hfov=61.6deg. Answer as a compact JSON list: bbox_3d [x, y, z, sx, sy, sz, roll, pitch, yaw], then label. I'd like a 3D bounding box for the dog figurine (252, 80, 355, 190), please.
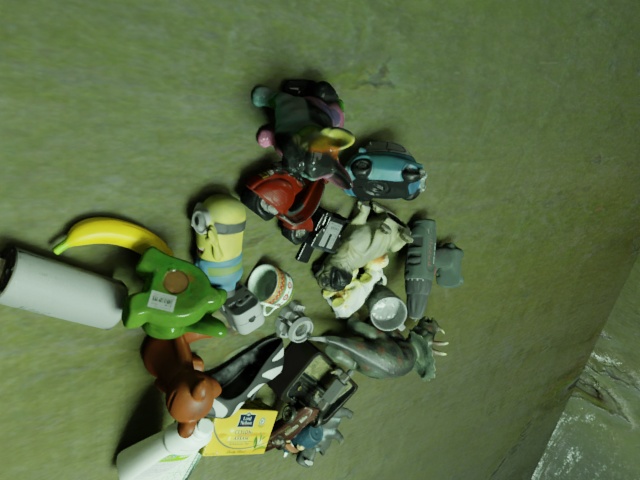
[{"bbox_3d":[0.000,-0.161,0.822,0.191,0.219,0.108,-20,130,-30],"label":"dog figurine"}]

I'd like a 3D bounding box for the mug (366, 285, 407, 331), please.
[{"bbox_3d":[0.152,0.151,1.215,0.081,0.107,0.109,-45,110,9],"label":"mug"}]

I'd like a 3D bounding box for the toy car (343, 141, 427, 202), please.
[{"bbox_3d":[0.121,-0.137,1.017,0.109,0.162,0.103,69,25,-62],"label":"toy car"}]

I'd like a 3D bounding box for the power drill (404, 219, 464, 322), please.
[{"bbox_3d":[0.260,0.072,1.253,0.207,0.086,0.232,9,80,-47],"label":"power drill"}]

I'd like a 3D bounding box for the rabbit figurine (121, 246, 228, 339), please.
[{"bbox_3d":[-0.222,0.099,0.836,0.159,0.121,0.170,8,150,-19],"label":"rabbit figurine"}]

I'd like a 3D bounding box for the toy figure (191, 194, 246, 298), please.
[{"bbox_3d":[-0.164,0.011,0.887,0.089,0.082,0.179,-28,128,-40],"label":"toy figure"}]

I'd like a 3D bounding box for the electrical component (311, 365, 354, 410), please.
[{"bbox_3d":[0.027,0.318,1.167,0.102,0.045,0.078,-52,166,3],"label":"electrical component"}]

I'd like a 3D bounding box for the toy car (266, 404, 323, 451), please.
[{"bbox_3d":[-0.076,0.415,1.176,0.089,0.053,0.202,25,130,-32],"label":"toy car"}]

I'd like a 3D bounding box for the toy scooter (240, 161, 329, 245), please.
[{"bbox_3d":[-0.049,-0.079,0.935,0.135,0.075,0.183,-52,140,-1],"label":"toy scooter"}]

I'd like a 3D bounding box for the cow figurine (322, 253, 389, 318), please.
[{"bbox_3d":[0.090,0.101,1.172,0.167,0.068,0.098,-40,141,-10],"label":"cow figurine"}]

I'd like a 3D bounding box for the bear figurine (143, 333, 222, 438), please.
[{"bbox_3d":[-0.211,0.222,0.892,0.132,0.196,0.120,3,110,-43],"label":"bear figurine"}]

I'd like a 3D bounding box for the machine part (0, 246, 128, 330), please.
[{"bbox_3d":[-0.362,0.071,0.752,0.243,0.079,0.079,29,94,-48],"label":"machine part"}]

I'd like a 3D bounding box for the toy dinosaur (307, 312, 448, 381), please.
[{"bbox_3d":[0.147,0.255,1.209,0.404,0.192,0.131,0,111,-54],"label":"toy dinosaur"}]

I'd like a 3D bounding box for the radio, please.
[{"bbox_3d":[-0.017,0.322,1.212,0.131,0.073,0.229,-47,136,-8],"label":"radio"}]

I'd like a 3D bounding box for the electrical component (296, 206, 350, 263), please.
[{"bbox_3d":[-0.002,-0.003,1.043,0.074,0.048,0.119,23,98,-46],"label":"electrical component"}]

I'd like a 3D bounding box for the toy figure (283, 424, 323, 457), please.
[{"bbox_3d":[-0.051,0.461,1.254,0.064,0.058,0.154,-19,167,-45],"label":"toy figure"}]

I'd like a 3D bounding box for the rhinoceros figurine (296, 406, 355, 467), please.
[{"bbox_3d":[0.005,0.474,1.328,0.112,0.073,0.190,20,101,-47],"label":"rhinoceros figurine"}]

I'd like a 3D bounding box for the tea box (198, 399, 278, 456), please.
[{"bbox_3d":[-0.178,0.379,1.097,0.169,0.068,0.098,20,87,-46],"label":"tea box"}]

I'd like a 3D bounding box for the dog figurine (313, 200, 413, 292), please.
[{"bbox_3d":[0.088,0.026,1.118,0.172,0.121,0.190,15,119,-43],"label":"dog figurine"}]

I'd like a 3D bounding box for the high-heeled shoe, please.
[{"bbox_3d":[-0.162,0.252,1.026,0.248,0.086,0.145,16,99,-56],"label":"high-heeled shoe"}]
